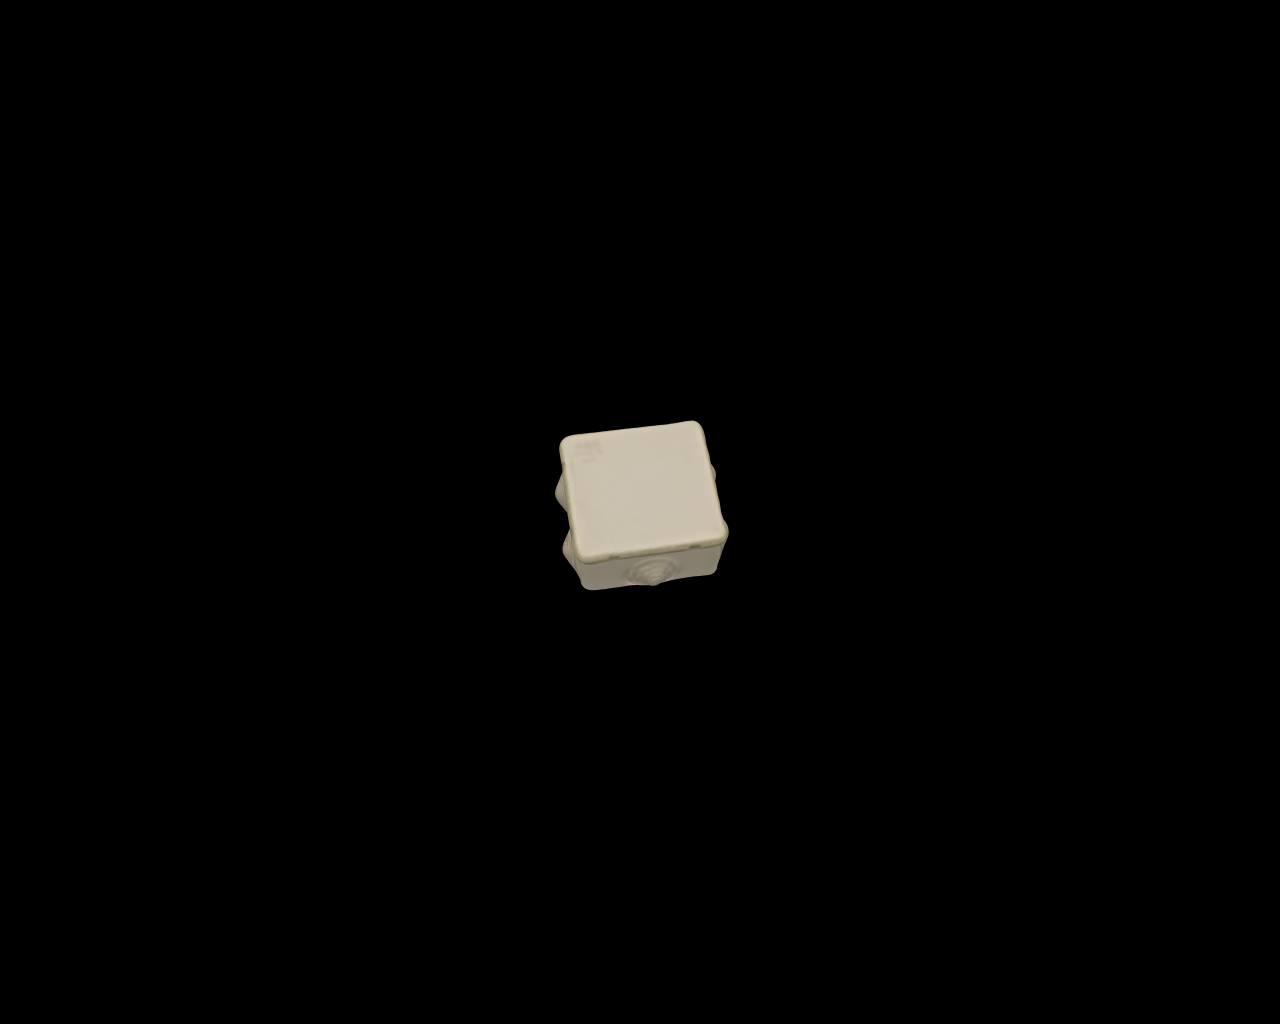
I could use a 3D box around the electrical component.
[{"bbox_3d":[0.001,-0.003,0.650,0.100,0.100,0.048,-7,-32,-5],"label":"electrical component"}]
